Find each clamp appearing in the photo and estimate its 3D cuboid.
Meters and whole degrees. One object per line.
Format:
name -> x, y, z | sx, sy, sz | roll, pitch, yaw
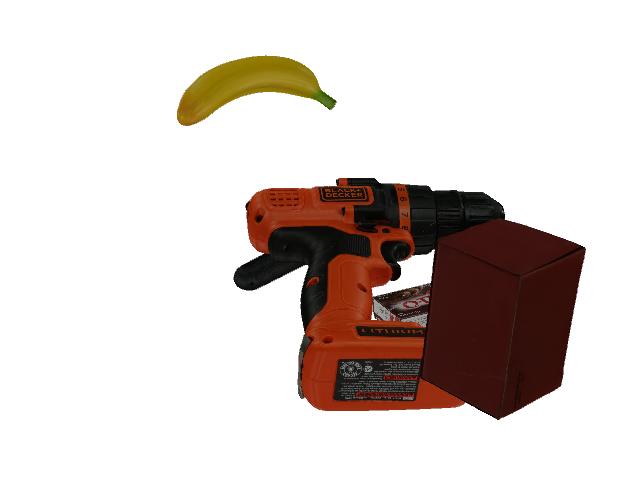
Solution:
clamp -> 0.002, -0.002, 0.950 | 0.172, 0.039, 0.120 | -5, 43, 18

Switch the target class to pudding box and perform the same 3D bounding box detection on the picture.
pudding box -> 0.145, 0.101, 1.557 | 0.113, 0.039, 0.090 | -14, 22, -19

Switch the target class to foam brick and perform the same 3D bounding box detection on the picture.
foam brick -> 0.086, 0.036, 0.513 | 0.052, 0.078, 0.051 | -17, 32, -40

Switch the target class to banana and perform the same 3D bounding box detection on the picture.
banana -> -0.072, -0.157, 1.089 | 0.197, 0.070, 0.037 | -13, -37, -37

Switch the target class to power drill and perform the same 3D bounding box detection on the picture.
power drill -> 0.047, 0.027, 0.700 | 0.184, 0.057, 0.187 | -2, 36, -6
